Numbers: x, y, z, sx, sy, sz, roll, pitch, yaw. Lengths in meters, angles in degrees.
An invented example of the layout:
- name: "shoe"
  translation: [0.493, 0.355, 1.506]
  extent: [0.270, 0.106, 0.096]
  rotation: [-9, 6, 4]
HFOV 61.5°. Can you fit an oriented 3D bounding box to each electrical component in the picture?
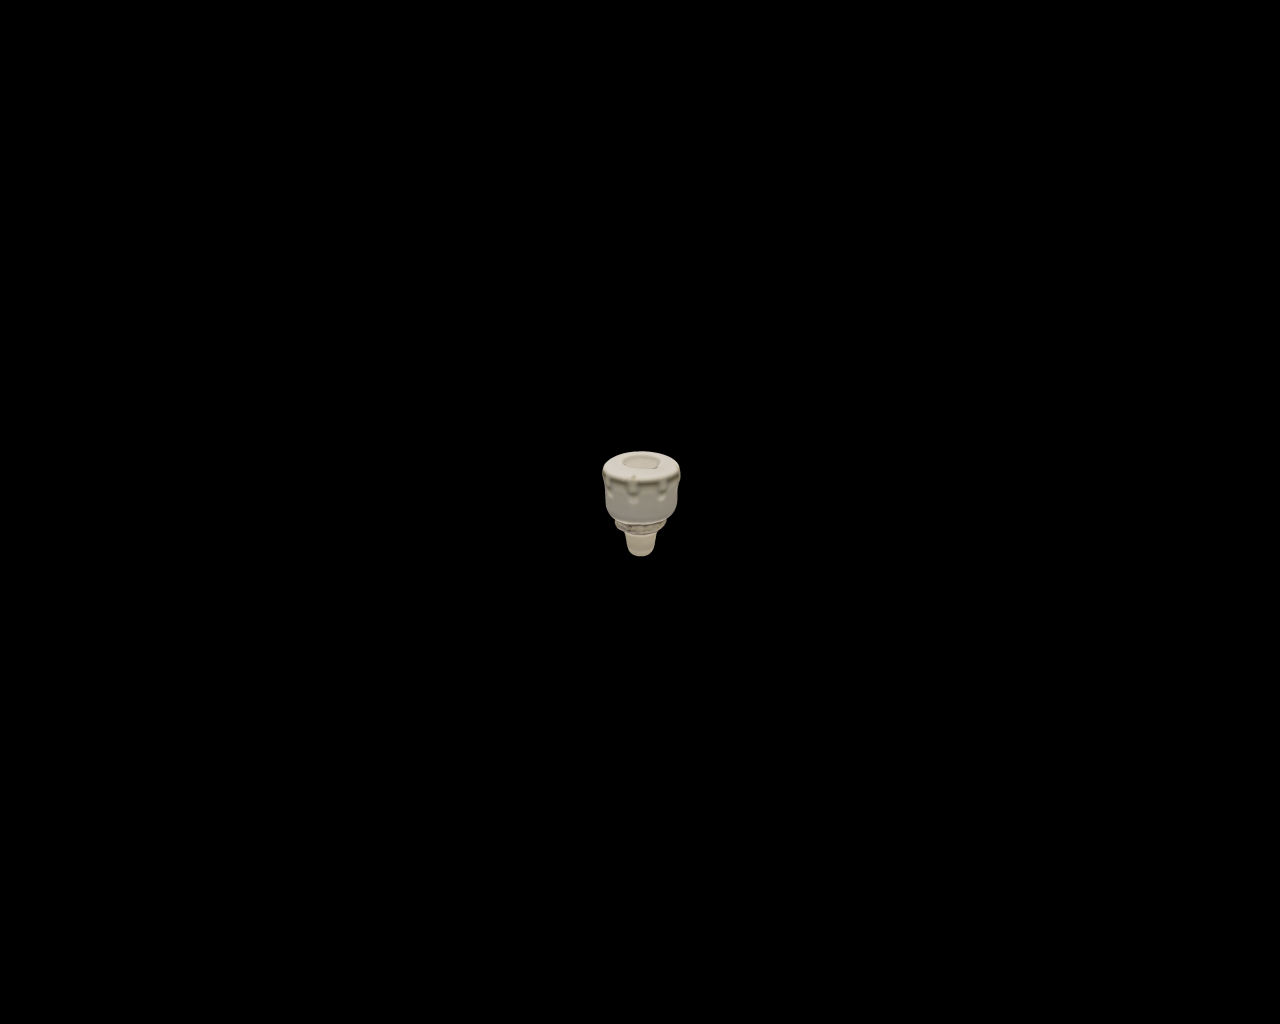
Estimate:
- name: "electrical component"
  translation: [0.001, -0.003, 0.650]
  extent: [0.048, 0.062, 0.048]
  rotation: [0, 22, 0]
